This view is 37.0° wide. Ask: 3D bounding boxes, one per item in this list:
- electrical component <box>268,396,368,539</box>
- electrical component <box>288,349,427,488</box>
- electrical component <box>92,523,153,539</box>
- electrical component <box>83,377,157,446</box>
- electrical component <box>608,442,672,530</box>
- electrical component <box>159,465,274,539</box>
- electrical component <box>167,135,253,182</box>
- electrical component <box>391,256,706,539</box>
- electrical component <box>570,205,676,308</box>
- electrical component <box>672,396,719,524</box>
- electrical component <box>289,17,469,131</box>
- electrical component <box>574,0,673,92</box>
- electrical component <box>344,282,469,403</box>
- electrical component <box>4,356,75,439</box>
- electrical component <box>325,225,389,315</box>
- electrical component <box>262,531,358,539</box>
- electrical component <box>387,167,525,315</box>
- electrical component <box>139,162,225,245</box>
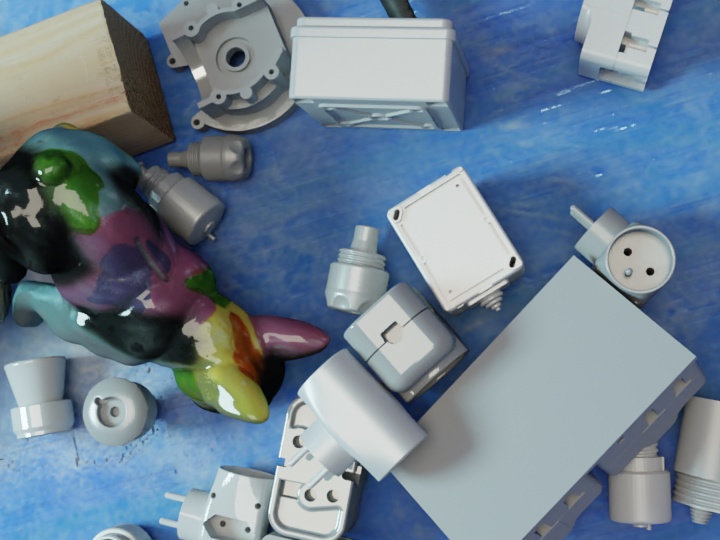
[{"bbox_3d":[-0.025,0.135,0.745,0.054,0.059,0.095,10,86,11],"label":"electrical component"},{"bbox_3d":[-0.011,0.105,0.691,0.079,0.044,0.077,-44,80,2],"label":"electrical component"},{"bbox_3d":[-0.174,0.205,0.765,0.043,0.062,0.043,-1,84,11],"label":"electrical component"},{"bbox_3d":[-0.166,0.101,0.774,0.048,0.062,0.048,-1,84,11],"label":"electrical component"},{"bbox_3d":[0.186,0.135,0.716,0.040,0.040,0.078,-1,84,10],"label":"electrical component"},{"bbox_3d":[-0.104,0.177,0.764,0.079,0.043,0.077,11,86,11],"label":"electrical component"},{"bbox_3d":[-0.113,-0.082,0.797,0.061,0.035,0.035,0,84,14],"label":"electrical component"},{"bbox_3d":[0.121,0.099,0.704,0.186,0.060,0.105,-47,56,3],"label":"electrical component"},{"bbox_3d":[0.170,-0.015,0.715,0.079,0.077,0.043,43,93,12],"label":"electrical component"},{"bbox_3d":[0.230,0.126,0.707,0.043,0.043,0.081,10,87,11],"label":"electrical component"},{"bbox_3d":[0.016,-0.132,0.741,0.109,0.109,0.056,3,88,11],"label":"electrical component"},{"bbox_3d":[0.183,-0.177,0.743,0.056,0.050,0.089,18,88,11],"label":"electrical component"},{"bbox_3d":[0.034,0.050,0.725,0.054,0.095,0.059,-42,79,4],"label":"electrical component"},{"bbox_3d":[-0.237,0.094,0.797,0.045,0.045,0.055,-11,83,9],"label":"electrical component"},{"bbox_3d":[0.000,0.000,0.763,0.043,0.043,0.062,10,85,11],"label":"electrical component"},{"bbox_3d":[0.018,0.247,0.726,0.186,0.060,0.105,10,86,11],"label":"electrical component"},{"bbox_3d":[0.071,-0.012,0.742,0.062,0.061,0.096,-32,80,6],"label":"electrical component"},{"bbox_3d":[-0.136,-0.052,0.795,0.078,0.040,0.040,39,92,12],"label":"electrical component"}]
